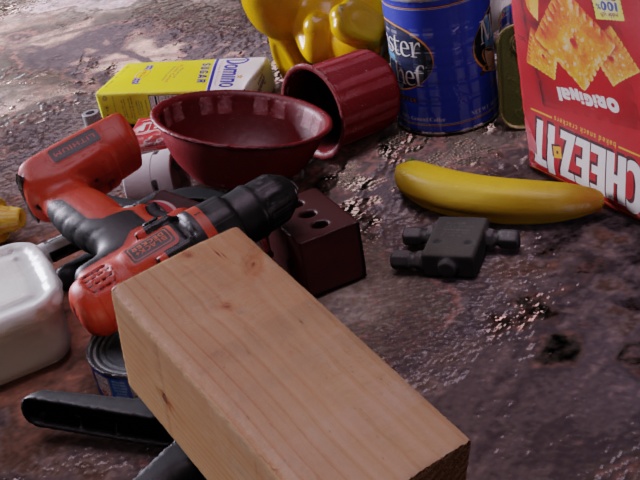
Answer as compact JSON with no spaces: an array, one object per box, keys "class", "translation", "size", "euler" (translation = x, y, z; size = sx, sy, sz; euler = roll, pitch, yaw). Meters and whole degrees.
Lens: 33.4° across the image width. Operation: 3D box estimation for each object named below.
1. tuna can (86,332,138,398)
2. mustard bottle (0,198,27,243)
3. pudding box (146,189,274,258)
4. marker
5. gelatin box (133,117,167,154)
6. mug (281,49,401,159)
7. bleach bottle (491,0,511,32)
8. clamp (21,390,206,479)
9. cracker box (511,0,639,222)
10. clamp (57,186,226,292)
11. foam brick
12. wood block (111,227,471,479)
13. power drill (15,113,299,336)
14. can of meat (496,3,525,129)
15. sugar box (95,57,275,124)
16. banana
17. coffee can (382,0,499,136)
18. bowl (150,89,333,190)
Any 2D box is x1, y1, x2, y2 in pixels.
[{"class":"tuna can","translation":[-0.118,0.082,0.750],"size":[0.086,0.034,0.086],"euler":[-9,30,5]},{"class":"mustard bottle","translation":[-0.358,-0.012,0.970],"size":[0.192,0.058,0.096],"euler":[-5,25,11]},{"class":"pudding box","translation":[-0.107,0.014,0.830],"size":[0.114,0.039,0.090],"euler":[21,55,29]},{"class":"marker","translation":[-0.181,-0.009,0.877],"size":[0.121,0.020,0.020],"euler":[-25,32,-13]},{"class":"gelatin box","translation":[-0.150,-0.102,1.082],"size":[0.089,0.030,0.073],"euler":[-4,30,11]},{"class":"mug","translation":[0.015,-0.135,1.030],"size":[0.081,0.093,0.117],"euler":[-25,20,-33]},{"class":"bleach bottle","translation":[0.097,-0.249,1.202],"size":[0.251,0.102,0.068],"euler":[5,26,15]},{"class":"clamp","translation":[-0.086,0.119,0.667],"size":[0.209,0.036,0.165],"euler":[-20,36,-17]},{"class":"cracker box","translation":[0.223,-0.135,0.825],"size":[0.072,0.214,0.164],"euler":[-24,31,-18]},{"class":"clamp","translation":[-0.145,-0.004,0.906],"size":[0.171,0.039,0.120],"euler":[-5,47,8]},{"class":"foam brick","translation":[-0.005,0.001,0.833],"size":[0.053,0.051,0.078],"euler":[-22,31,-19]},{"class":"wood block","translation":[-0.022,0.095,0.590],"size":[0.090,0.091,0.206],"euler":[-27,48,-27]},{"class":"power drill","translation":[-0.132,-0.027,0.808],"size":[0.184,0.057,0.188],"euler":[-31,44,-20]},{"class":"can of meat","translation":[0.197,-0.168,1.008],"size":[0.057,0.102,0.084],"euler":[-2,28,11]},{"class":"sugar box","translation":[-0.146,-0.164,1.174],"size":[0.176,0.048,0.093],"euler":[-2,31,18]},{"class":"banana","translation":[0.130,-0.042,0.876],"size":[0.198,0.037,0.069],"euler":[17,41,40]},{"class":"coffee can","translation":[0.116,-0.185,1.022],"size":[0.103,0.140,0.103],"euler":[-8,30,5]},{"class":"bowl","translation":[-0.070,-0.085,0.951],"size":[0.162,0.055,0.162],"euler":[3,24,-2]}]
